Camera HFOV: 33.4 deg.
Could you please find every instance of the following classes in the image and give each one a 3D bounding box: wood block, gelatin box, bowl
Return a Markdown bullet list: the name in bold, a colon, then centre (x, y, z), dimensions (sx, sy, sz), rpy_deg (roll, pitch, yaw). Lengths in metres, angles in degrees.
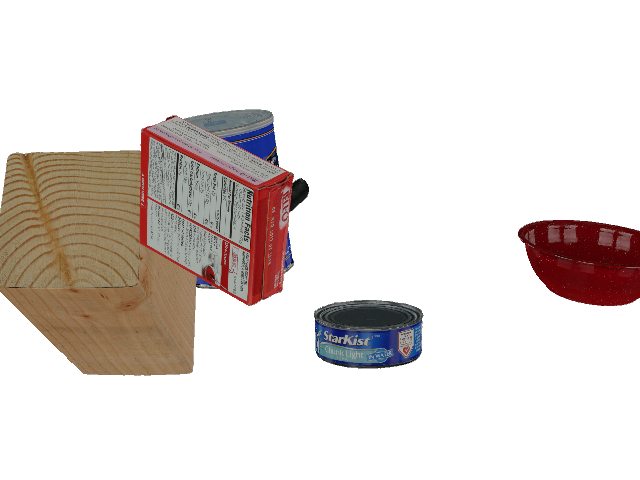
- **wood block**: centre (-0.146, 0.024, 0.738), dimensions (0.090, 0.091, 0.206), rpy_deg (0, -21, 3)
- **gelatin box**: centre (-0.057, -0.017, 0.572), dimensions (0.089, 0.073, 0.030), rpy_deg (27, 37, 30)
- **bowl**: centre (0.281, 0.026, 1.092), dimensions (0.162, 0.055, 0.162), rpy_deg (4, 17, -1)

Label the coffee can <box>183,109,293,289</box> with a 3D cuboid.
- **coffee can**: centre (-0.084, -0.039, 0.961), dimensions (0.103, 0.140, 0.103), rpy_deg (-7, 16, 2)

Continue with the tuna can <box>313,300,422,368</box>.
- **tuna can**: centre (0.038, 0.073, 0.840), dimensions (0.086, 0.034, 0.086), rpy_deg (-1, 11, 0)

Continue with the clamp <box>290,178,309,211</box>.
- **clamp**: centre (-0.071, -0.019, 1.194), dimensions (0.120, 0.039, 0.171), rpy_deg (-8, 42, 4)
